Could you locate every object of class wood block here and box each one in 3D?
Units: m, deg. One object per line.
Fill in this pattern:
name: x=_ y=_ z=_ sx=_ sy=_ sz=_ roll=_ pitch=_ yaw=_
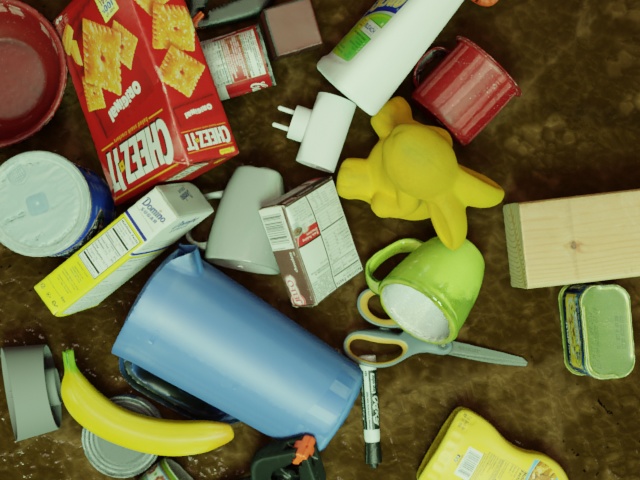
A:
wood block: x=0.306 y=-0.006 z=1.119 sx=0.206 sy=0.090 sz=0.091 roll=-6 pitch=90 yaw=-1

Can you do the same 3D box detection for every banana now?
banana: x=-0.189 y=0.184 z=1.099 sx=0.198 sy=0.037 sz=0.070 roll=25 pitch=108 yaw=0

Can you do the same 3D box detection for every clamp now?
clamp: x=-0.051 y=0.252 z=1.098 sx=0.120 sy=0.039 sz=0.172 roll=18 pitch=130 yaw=2
clamp: x=-0.058 y=-0.302 z=1.152 sx=0.164 sy=0.036 sz=0.210 roll=36 pitch=92 yaw=-5

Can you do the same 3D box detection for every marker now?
marker: x=0.055 y=0.185 z=1.149 sx=0.020 sy=0.020 sz=0.121 roll=-4 pitch=88 yaw=0

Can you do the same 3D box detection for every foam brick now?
foam brick: x=-0.031 y=-0.222 z=1.128 sx=0.053 sy=0.078 sz=0.051 roll=-17 pitch=97 yaw=-3

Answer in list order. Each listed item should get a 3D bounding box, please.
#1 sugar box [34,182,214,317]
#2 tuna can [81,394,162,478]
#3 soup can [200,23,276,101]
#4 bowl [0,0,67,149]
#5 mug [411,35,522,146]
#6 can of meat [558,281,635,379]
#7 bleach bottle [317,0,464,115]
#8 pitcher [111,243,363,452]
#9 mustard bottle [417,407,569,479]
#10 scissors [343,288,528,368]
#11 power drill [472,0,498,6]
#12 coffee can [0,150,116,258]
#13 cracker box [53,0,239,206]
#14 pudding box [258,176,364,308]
sugar box: x=-0.200 y=0.008 z=1.091 sx=0.176 sy=0.093 sz=0.048 roll=-40 pitch=84 yaw=17
tuna can: x=-0.209 y=0.209 z=1.141 sx=0.086 sy=0.034 sz=0.086 roll=0 pitch=88 yaw=0
soup can: x=-0.104 y=-0.183 z=1.134 sx=0.102 sy=0.068 sz=0.068 roll=-16 pitch=89 yaw=0
bowl: x=-0.343 y=-0.175 z=1.138 sx=0.162 sy=0.055 sz=0.162 roll=0 pitch=90 yaw=2
mug: x=0.144 y=-0.161 z=1.130 sx=0.081 sy=0.093 sz=0.117 roll=-47 pitch=58 yaw=4
can of meat: x=0.290 y=0.094 z=1.119 sx=0.057 sy=0.084 sz=0.102 roll=-5 pitch=88 yaw=0
bleach bottle: x=0.105 y=-0.249 z=1.097 sx=0.068 sy=0.103 sz=0.251 roll=36 pitch=100 yaw=-25
pitcher: x=-0.087 y=0.126 z=1.106 sx=0.243 sy=0.149 sz=0.145 roll=32 pitch=73 yaw=-3
mustard bottle: x=0.205 y=0.263 z=1.127 sx=0.191 sy=0.058 sz=0.096 roll=31 pitch=88 yaw=1
scissors: x=0.122 y=0.095 z=1.151 sx=0.201 sy=0.016 sz=0.096 roll=-3 pitch=76 yaw=-10
power drill: x=0.157 y=-0.371 z=1.143 sx=0.187 sy=0.057 sz=0.184 roll=32 pitch=89 yaw=1
coffee can: x=-0.272 y=-0.033 z=1.093 sx=0.103 sy=0.140 sz=0.103 roll=0 pitch=88 yaw=0
cracker box: x=-0.184 y=-0.159 z=1.083 sx=0.071 sy=0.164 sz=0.214 roll=-18 pitch=88 yaw=-38
pudding box: x=-0.007 y=0.001 z=1.108 sx=0.039 sy=0.089 sz=0.113 roll=-6 pitch=109 yaw=40
